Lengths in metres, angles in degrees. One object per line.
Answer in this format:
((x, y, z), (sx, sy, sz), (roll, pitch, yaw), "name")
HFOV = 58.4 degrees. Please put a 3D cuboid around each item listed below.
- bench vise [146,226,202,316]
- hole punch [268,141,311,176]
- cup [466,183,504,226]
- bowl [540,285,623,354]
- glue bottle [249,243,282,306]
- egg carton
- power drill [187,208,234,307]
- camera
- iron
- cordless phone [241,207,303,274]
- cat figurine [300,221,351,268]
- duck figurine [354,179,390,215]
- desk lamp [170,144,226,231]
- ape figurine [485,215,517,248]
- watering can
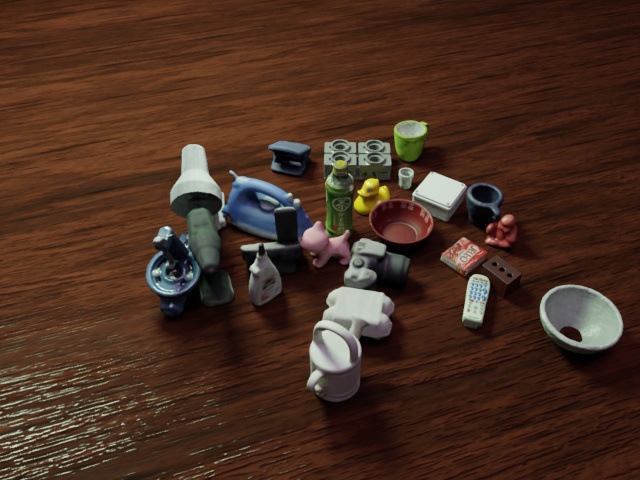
((-0.326, 0.031, 1.267), (0.121, 0.220, 0.207), (-7, 46, -6), "bench vise")
((-0.086, -0.250, 1.627), (0.108, 0.091, 0.101), (13, 47, 13), "hole punch")
((0.417, -0.074, 1.450), (0.092, 0.095, 0.117), (-13, 47, -12), "cup")
((0.544, 0.181, 1.216), (0.167, 0.075, 0.167), (0, 46, 0), "bowl")
((-0.124, 0.070, 1.261), (0.078, 0.173, 0.037), (-36, 55, -29), "glue bottle")
((0.084, 0.161, 1.243), (0.150, 0.069, 0.107), (7, 46, 8), "egg carton")
((-0.242, 0.047, 1.259), (0.076, 0.208, 0.229), (-14, 47, -12), "power drill")
((0.135, 0.065, 1.313), (0.136, 0.101, 0.143), (11, 47, 11), "camera")
((-0.120, -0.088, 1.436), (0.257, 0.141, 0.119), (18, 49, 17), "iron")
((-0.114, -0.010, 1.329), (0.147, 0.185, 0.094), (-7, 46, -6), "cordless phone")
((0.012, 0.005, 1.361), (0.128, 0.118, 0.067), (-8, 46, -7), "cat figurine")
((0.138, -0.124, 1.507), (0.105, 0.086, 0.077), (-26, 51, -22), "duck figurine")
((-0.298, -0.113, 1.411), (0.118, 0.214, 0.203), (-7, 46, -6), "desk lamp")
((0.452, -0.025, 1.404), (0.076, 0.092, 0.077), (-17, 48, -16), "ape figurine")
((0.032, 0.215, 1.104), (0.100, 0.194, 0.173), (9, 47, 10), "watering can")
